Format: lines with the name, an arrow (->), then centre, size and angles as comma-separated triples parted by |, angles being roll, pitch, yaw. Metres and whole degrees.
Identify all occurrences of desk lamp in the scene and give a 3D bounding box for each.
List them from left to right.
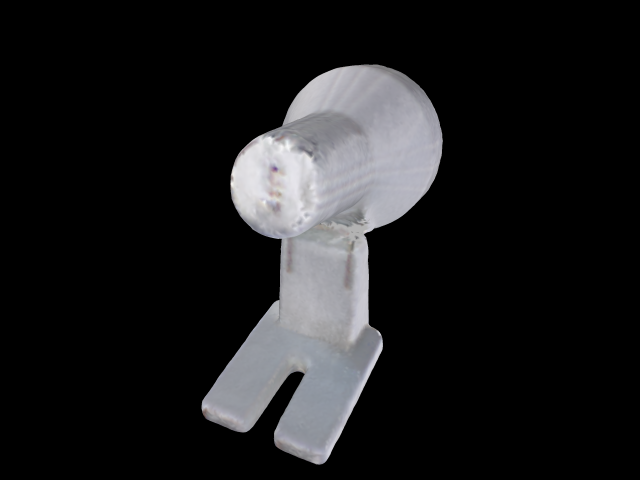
desk lamp -> 0.004, 0.001, 0.400 | 0.117, 0.214, 0.203 | 13, 38, 18
